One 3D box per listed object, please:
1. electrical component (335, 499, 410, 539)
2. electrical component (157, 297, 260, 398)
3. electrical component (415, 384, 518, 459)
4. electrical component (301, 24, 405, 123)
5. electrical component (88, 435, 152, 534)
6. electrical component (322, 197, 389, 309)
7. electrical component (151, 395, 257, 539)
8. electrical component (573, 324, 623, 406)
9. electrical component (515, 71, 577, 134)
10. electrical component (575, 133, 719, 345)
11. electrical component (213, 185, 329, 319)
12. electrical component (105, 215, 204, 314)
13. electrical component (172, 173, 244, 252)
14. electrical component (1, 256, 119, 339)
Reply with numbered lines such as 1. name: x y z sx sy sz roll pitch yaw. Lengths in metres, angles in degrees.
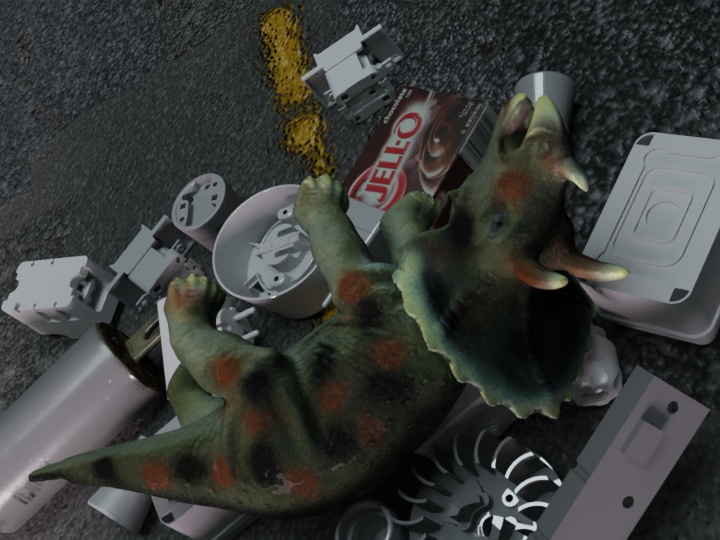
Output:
1. electrical component: 0.013 0.166 0.657 0.040 0.046 0.040 -19 51 25
2. electrical component: -0.106 0.052 0.806 0.076 0.047 0.083 -26 61 27
3. electrical component: 0.060 0.068 0.689 0.100 0.048 0.099 -41 45 6
4. electrical component: -0.003 -0.161 0.899 0.081 0.042 0.063 -32 48 15
5. electrical component: -0.165 0.156 0.797 0.044 0.044 0.065 17 67 42
6. electrical component: 0.000 0.000 0.768 0.047 0.066 0.076 25 76 43
7. electrical component: -0.089 0.129 0.749 0.113 0.057 0.078 -41 45 6
8. electrical component: 0.139 0.050 0.655 0.035 0.035 0.061 -21 48 23
9. electrical component: 0.131 -0.102 0.762 0.044 0.044 0.065 -11 59 30
10. electrical component: 0.191 -0.019 0.649 0.078 0.057 0.113 15 70 41
11. electrical component: -0.054 -0.014 0.815 0.099 0.064 0.099 -23 51 32
12. electrical component: -0.169 0.001 0.908 0.064 0.042 0.081 31 81 41
13. electrical component: -0.121 -0.045 0.900 0.055 0.047 0.055 -19 51 25
14. electrical component: -0.258 0.025 0.944 0.089 0.056 0.050 -4 58 34
